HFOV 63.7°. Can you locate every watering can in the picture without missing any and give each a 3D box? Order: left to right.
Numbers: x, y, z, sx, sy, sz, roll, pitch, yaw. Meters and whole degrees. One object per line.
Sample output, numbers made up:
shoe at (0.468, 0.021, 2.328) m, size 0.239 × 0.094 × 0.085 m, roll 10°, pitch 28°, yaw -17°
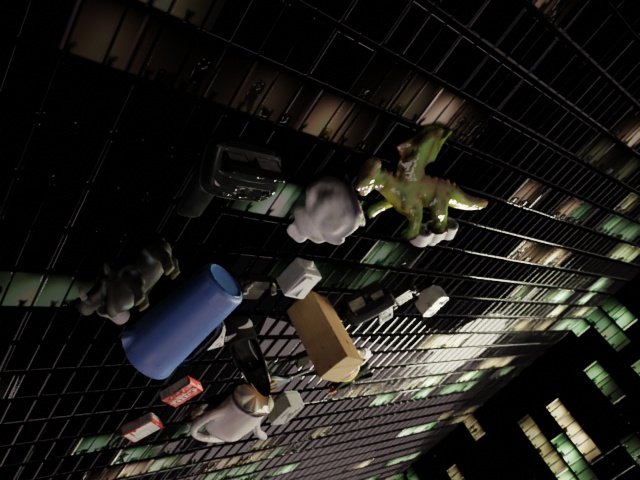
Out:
watering can at (-0.228, 0.540, 1.564) m, size 0.222 × 0.106 × 0.344 m, roll -45°, pitch 141°, yaw 16°

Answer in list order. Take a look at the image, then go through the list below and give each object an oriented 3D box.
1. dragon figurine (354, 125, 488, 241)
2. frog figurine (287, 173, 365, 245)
dragon figurine at (0.241, -0.136, 1.135) m, size 0.413 × 0.124 × 0.237 m, roll -14°, pitch 132°, yaw -26°
frog figurine at (0.003, -0.052, 1.040) m, size 0.159 × 0.124 × 0.135 m, roll -22°, pitch 111°, yaw 1°
